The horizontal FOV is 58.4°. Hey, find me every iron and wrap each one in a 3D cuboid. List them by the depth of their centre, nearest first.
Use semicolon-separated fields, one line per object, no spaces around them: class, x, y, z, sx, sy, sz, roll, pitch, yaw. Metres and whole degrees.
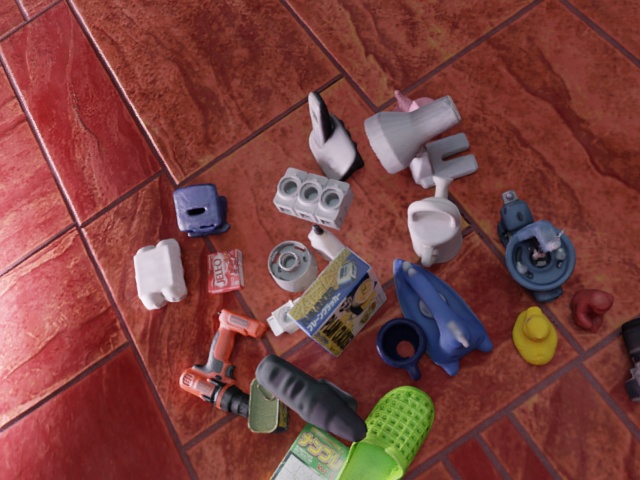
iron;0.205;0.116;1.066;0.118;0.142;0.257;-35;65;-1

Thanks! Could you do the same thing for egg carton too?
egg carton;-0.349;0.075;1.260;0.107;0.069;0.150;-19;66;6

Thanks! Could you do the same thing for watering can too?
watering can;0.218;-0.039;1.093;0.100;0.194;0.173;-11;67;10

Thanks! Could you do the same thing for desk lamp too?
desk lamp;0.204;-0.196;1.146;0.203;0.214;0.118;-19;66;7

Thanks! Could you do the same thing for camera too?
camera;0.583;0.193;0.963;0.143;0.101;0.136;-16;66;8

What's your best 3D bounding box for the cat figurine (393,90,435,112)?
cat figurine;0.208;-0.279;1.230;0.067;0.118;0.127;-45;66;-5

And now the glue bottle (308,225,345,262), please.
glue bottle;0.010;0.004;1.140;0.078;0.173;0.037;28;78;22

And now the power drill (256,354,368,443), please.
power drill;0.000;0.287;1.014;0.229;0.209;0.076;27;78;22

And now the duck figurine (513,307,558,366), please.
duck figurine;0.389;0.169;1.029;0.077;0.086;0.104;-6;68;12

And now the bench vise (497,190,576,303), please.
bench vise;0.370;-0.001;1.026;0.121;0.220;0.207;-37;65;-2

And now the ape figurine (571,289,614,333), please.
ape figurine;0.490;0.117;1.021;0.078;0.092;0.076;-27;65;3

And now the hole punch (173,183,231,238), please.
hole punch;-0.265;-0.065;1.281;0.108;0.091;0.101;-9;67;11

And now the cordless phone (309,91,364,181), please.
cordless phone;0.020;-0.220;1.217;0.094;0.185;0.147;-32;65;1

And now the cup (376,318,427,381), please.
cup;0.161;0.210;1.066;0.091;0.095;0.117;-26;65;3
